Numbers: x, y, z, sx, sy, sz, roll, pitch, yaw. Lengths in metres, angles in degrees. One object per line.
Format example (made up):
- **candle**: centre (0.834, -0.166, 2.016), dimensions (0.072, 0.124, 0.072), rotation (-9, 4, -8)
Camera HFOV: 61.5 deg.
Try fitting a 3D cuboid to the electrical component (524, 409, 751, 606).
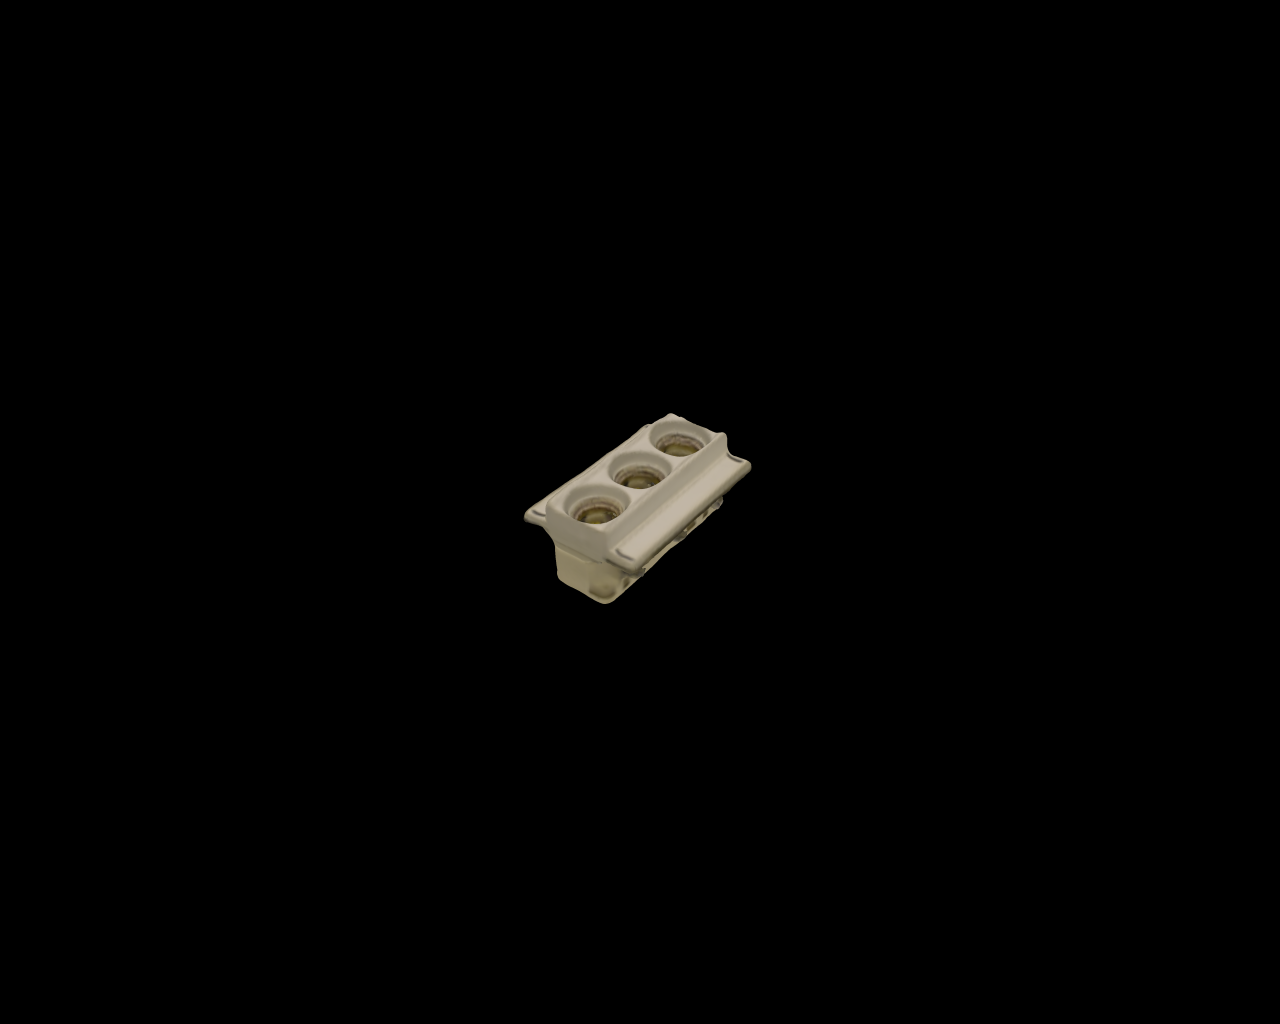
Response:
- **electrical component**: centre (0.001, -0.003, 0.650), dimensions (0.079, 0.063, 0.121), rotation (25, 45, 28)
